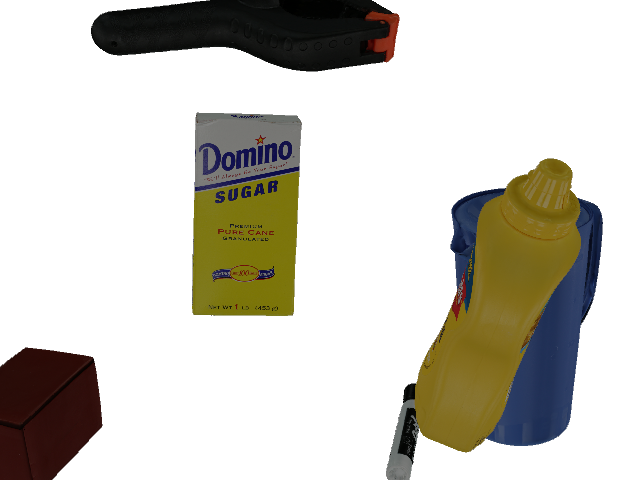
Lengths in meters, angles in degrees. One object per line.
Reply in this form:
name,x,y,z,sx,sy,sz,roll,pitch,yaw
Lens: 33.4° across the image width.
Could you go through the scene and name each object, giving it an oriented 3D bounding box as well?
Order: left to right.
foam brick,-0.177,0.108,0.653,0.053,0.051,0.078,7,27,21
sugar box,-0.067,-0.023,0.944,0.093,0.176,0.048,0,15,-7
clamp,-0.044,-0.129,0.620,0.171,0.120,0.039,17,-40,15
marker,0.070,0.152,0.861,0.020,0.020,0.121,0,25,13
mustard bottle,0.106,0.031,0.618,0.058,0.192,0.096,22,43,8
pitcher,0.207,0.074,1.067,0.149,0.243,0.145,1,23,10
